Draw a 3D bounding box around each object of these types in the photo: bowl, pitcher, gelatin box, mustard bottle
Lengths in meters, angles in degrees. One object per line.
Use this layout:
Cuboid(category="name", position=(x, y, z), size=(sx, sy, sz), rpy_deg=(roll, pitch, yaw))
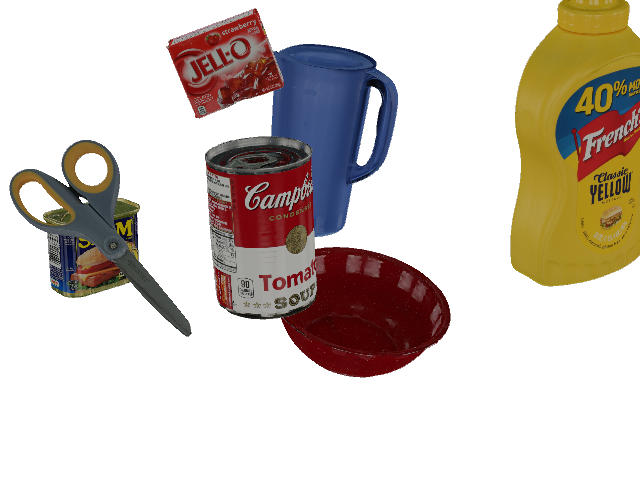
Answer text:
Cuboid(category="bowl", position=(0.031, 0.072, 0.947), size=(0.162, 0.055, 0.162), rpy_deg=(8, 31, -5))
Cuboid(category="pitcher", position=(0.003, -0.130, 1.414), size=(0.144, 0.243, 0.149), rpy_deg=(-2, 24, -20))
Cuboid(category="gelatin box", position=(-0.087, -0.162, 0.980), size=(0.089, 0.073, 0.030), rpy_deg=(-19, 23, 5))
Cuboid(category="mustard bottle", position=(0.164, -0.071, 0.656), size=(0.096, 0.192, 0.058), rpy_deg=(-17, 29, -23))

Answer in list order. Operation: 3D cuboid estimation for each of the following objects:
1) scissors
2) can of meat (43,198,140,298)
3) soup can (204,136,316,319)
Cuboid(category="scissors", position=(-0.156, -0.012, 0.845), size=(0.202, 0.096, 0.016), rpy_deg=(30, -21, 16))
Cuboid(category="can of meat", position=(-0.244, 0.007, 1.148), size=(0.058, 0.084, 0.101), rpy_deg=(19, 26, 41))
Cuboid(category="soup can", position=(-0.037, -0.009, 0.688), size=(0.068, 0.102, 0.068), rpy_deg=(-2, 22, 1))
